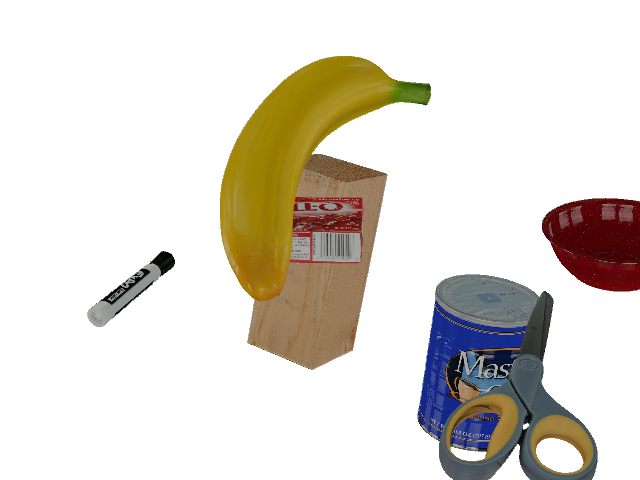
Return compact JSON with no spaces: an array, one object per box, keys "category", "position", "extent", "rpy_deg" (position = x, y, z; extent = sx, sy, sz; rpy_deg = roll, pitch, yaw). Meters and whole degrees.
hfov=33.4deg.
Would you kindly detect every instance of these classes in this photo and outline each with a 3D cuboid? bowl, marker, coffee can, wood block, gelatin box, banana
[{"category":"bowl","position":[0.321,0.010,1.159],"extent":[0.162,0.055,0.162],"rpy_deg":[-2,27,1]},{"category":"marker","position":[-0.168,0.041,0.967],"extent":[0.020,0.020,0.121],"rpy_deg":[0,25,28]},{"category":"coffee can","position":[0.153,0.117,1.034],"extent":[0.103,0.140,0.103],"rpy_deg":[5,22,-2]},{"category":"wood block","position":[-0.005,0.019,1.150],"extent":[0.090,0.206,0.090],"rpy_deg":[19,19,27]},{"category":"gelatin box","position":[-0.011,-0.010,0.831],"extent":[0.089,0.030,0.073],"rpy_deg":[1,22,3]},{"category":"banana","position":[-0.008,-0.047,0.547],"extent":[0.070,0.037,0.197],"rpy_deg":[21,46,18]}]

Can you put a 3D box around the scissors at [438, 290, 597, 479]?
[{"category":"scissors","position":[0.141,0.091,0.650],"extent":[0.096,0.016,0.201],"rpy_deg":[19,35,28]}]
